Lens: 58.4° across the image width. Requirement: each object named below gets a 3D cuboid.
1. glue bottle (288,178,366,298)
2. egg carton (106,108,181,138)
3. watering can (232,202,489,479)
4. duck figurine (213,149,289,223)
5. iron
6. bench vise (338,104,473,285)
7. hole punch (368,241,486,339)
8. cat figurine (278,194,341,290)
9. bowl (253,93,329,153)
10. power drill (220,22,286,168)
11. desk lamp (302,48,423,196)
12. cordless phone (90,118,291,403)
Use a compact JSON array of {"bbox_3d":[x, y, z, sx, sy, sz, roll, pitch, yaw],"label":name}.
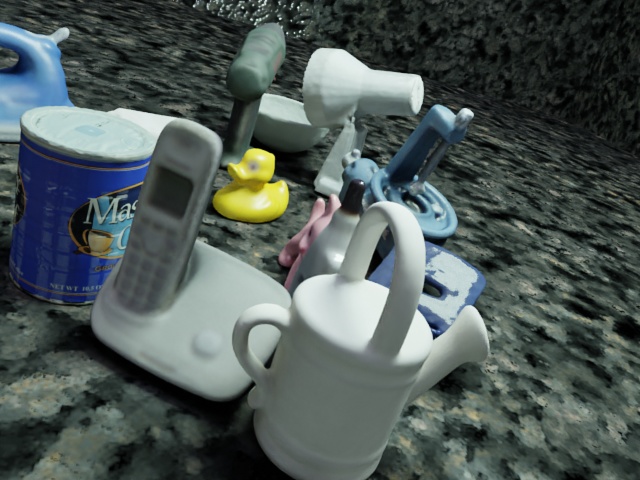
[{"bbox_3d":[0.006,0.029,0.481,0.037,0.173,0.078,8,26,-21],"label":"glue bottle"},{"bbox_3d":[-0.221,-0.123,0.760,0.151,0.069,0.107,4,28,-29],"label":"egg carton"},{"bbox_3d":[0.032,0.065,0.398,0.173,0.194,0.100,-1,31,-36],"label":"watering can"},{"bbox_3d":[-0.082,-0.075,0.741,0.105,0.086,0.077,-4,33,-41],"label":"duck figurine"},{"bbox_3d":[-0.431,-0.206,0.697,0.259,0.141,0.118,-7,35,-44],"label":"iron"},{"bbox_3d":[0.093,-0.078,0.710,0.206,0.220,0.122,33,28,28],"label":"bench vise"},{"bbox_3d":[0.103,0.061,0.583,0.108,0.091,0.101,28,26,19],"label":"hole punch"},{"bbox_3d":[0.006,0.002,0.603,0.067,0.118,0.127,11,26,-17],"label":"cat figurine"},{"bbox_3d":[-0.067,-0.203,1.033,0.167,0.075,0.167,16,25,-7],"label":"bowl"},{"bbox_3d":[-0.107,-0.220,0.876,0.075,0.208,0.229,16,25,-6],"label":"power drill"},{"bbox_3d":[0.061,-0.171,0.888,0.202,0.213,0.118,27,26,18],"label":"desk lamp"},{"bbox_3d":[-0.085,0.015,0.429,0.147,0.185,0.094,24,25,10],"label":"cordless phone"}]
